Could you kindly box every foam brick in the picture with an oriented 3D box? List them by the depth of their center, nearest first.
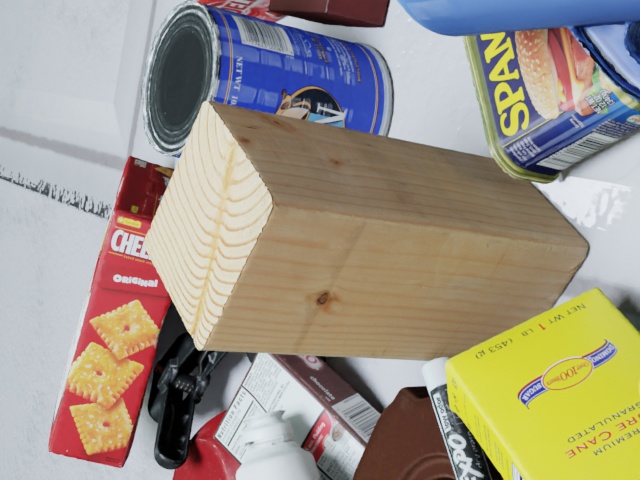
[{"bbox_3d":[0.008,-0.182,0.757,0.078,0.051,0.053,18,99,54],"label":"foam brick"}]

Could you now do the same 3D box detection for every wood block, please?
[{"bbox_3d":[0.028,0.002,0.564,0.091,0.205,0.090,-62,40,26],"label":"wood block"}]

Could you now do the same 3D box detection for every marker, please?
[{"bbox_3d":[0.077,0.117,0.544,0.020,0.020,0.121,-47,47,40],"label":"marker"}]

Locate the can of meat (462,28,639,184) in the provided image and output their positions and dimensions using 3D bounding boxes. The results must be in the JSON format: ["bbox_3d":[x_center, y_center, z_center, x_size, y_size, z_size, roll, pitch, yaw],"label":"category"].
[{"bbox_3d":[0.131,-0.093,0.566,0.084,0.057,0.102,-31,60,45],"label":"can of meat"}]

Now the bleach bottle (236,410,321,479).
[{"bbox_3d":[-0.008,0.230,0.647,0.103,0.068,0.251,118,140,-73],"label":"bleach bottle"}]

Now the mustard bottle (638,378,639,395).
[{"bbox_3d":[0.211,0.052,0.408,0.192,0.058,0.096,-13,79,47],"label":"mustard bottle"}]

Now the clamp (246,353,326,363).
[{"bbox_3d":[-0.047,0.037,0.810,0.165,0.036,0.210,-57,45,46],"label":"clamp"}]

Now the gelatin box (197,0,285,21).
[{"bbox_3d":[-0.049,-0.196,0.821,0.089,0.073,0.030,-12,75,53],"label":"gelatin box"}]

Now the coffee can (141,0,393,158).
[{"bbox_3d":[-0.036,-0.097,0.728,0.103,0.140,0.103,-13,74,53],"label":"coffee can"}]

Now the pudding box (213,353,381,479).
[{"bbox_3d":[-0.009,0.132,0.708,0.114,0.039,0.090,42,122,25],"label":"pudding box"}]

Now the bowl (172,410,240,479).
[{"bbox_3d":[-0.067,0.194,0.796,0.162,0.055,0.162,-14,73,53],"label":"bowl"}]

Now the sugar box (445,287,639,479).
[{"bbox_3d":[0.139,0.107,0.485,0.176,0.093,0.048,54,166,45],"label":"sugar box"}]

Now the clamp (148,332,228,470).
[{"bbox_3d":[-0.110,0.121,0.839,0.120,0.039,0.172,-62,10,-18],"label":"clamp"}]

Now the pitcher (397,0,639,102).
[{"bbox_3d":[0.145,-0.142,0.447,0.243,0.144,0.149,0,61,42],"label":"pitcher"}]

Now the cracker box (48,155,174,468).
[{"bbox_3d":[-0.162,0.056,0.899,0.164,0.072,0.214,-107,34,-69],"label":"cracker box"}]
